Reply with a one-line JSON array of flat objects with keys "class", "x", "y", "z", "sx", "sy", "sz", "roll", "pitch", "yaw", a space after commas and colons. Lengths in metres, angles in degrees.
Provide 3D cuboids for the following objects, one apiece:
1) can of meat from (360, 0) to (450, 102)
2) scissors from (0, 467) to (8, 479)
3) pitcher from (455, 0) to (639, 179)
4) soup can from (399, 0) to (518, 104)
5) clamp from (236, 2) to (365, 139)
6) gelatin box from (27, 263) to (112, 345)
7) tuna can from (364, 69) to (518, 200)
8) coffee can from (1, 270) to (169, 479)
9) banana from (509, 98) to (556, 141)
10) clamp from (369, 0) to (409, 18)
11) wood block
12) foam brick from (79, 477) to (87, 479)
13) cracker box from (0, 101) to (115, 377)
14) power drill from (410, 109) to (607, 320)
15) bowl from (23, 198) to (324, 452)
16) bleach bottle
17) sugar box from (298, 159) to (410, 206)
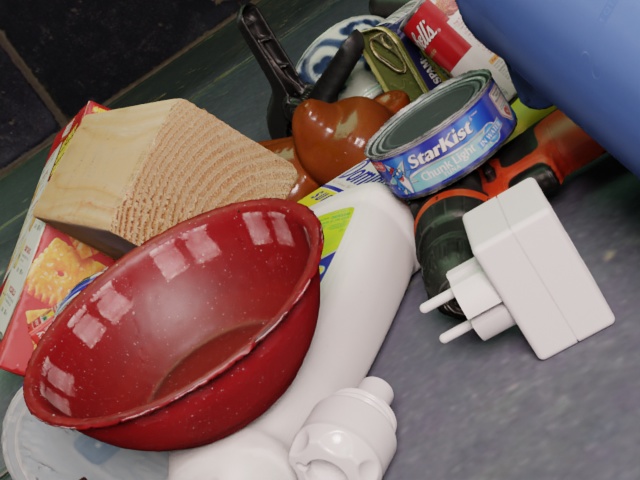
[{"class": "can of meat", "x": 0.094, "y": -0.152, "z": 0.886, "sx": 0.083, "sy": 0.102, "sz": 0.058, "roll": -38, "pitch": 18, "yaw": -20}, {"class": "scissors", "x": -0.176, "y": 0.117, "z": 0.803, "sx": 0.201, "sy": 0.016, "sz": 0.096, "roll": -36, "pitch": 16, "yaw": -5}, {"class": "pitcher", "x": 0.162, "y": -0.093, "z": 0.443, "sx": 0.145, "sy": 0.149, "sz": 0.243, "roll": -34, "pitch": 39, "yaw": 5}, {"class": "soup can", "x": 0.119, "y": -0.149, "z": 0.801, "sx": 0.068, "sy": 0.102, "sz": 0.068, "roll": -46, "pitch": -2, "yaw": -3}, {"class": "clamp", "x": -0.005, "y": -0.121, "z": 0.921, "sx": 0.120, "sy": 0.171, "sz": 0.039, "roll": 17, "pitch": 48, "yaw": 36}, {"class": "gelatin box", "x": -0.146, "y": 0.074, "z": 0.740, "sx": 0.073, "sy": 0.089, "sz": 0.030, "roll": -37, "pitch": 19, "yaw": -8}, {"class": "tuna can", "x": 0.070, "y": -0.061, "z": 0.617, "sx": 0.086, "sy": 0.033, "sz": 0.086, "roll": -33, "pitch": 16, "yaw": 10}, {"class": "coffee can", "x": -0.122, "y": 0.088, "z": 0.637, "sx": 0.103, "sy": 0.103, "sz": 0.140, "roll": -32, "pitch": 17, "yaw": 8}, {"class": "banana", "x": 0.182, "y": -0.115, "z": 0.746, "sx": 0.197, "sy": 0.037, "sz": 0.070, "roll": -43, "pitch": -3, "yaw": -31}, {"class": "clamp", "x": 0.163, "y": -0.204, "z": 0.954, "sx": 0.164, "sy": 0.036, "sz": 0.210, "roll": -9, "pitch": 19, "yaw": -27}, {"class": "wood block", "x": -0.110, "y": -0.030, "z": 0.708, "sx": 0.206, "sy": 0.090, "sz": 0.090, "roll": 8, "pitch": 70, "yaw": 64}, {"class": "foam brick", "x": -0.134, "y": 0.169, "z": 0.530, "sx": 0.078, "sy": 0.053, "sz": 0.051, "roll": -36, "pitch": 17, "yaw": 0}, {"class": "cracker box", "x": -0.208, "y": 0.009, "z": 0.877, "sx": 0.164, "sy": 0.072, "sz": 0.213, "roll": -9, "pitch": 61, "yaw": 67}, {"class": "power drill", "x": 0.136, "y": -0.041, "z": 0.591, "sx": 0.188, "sy": 0.057, "sz": 0.184, "roll": -28, "pitch": 21, "yaw": 18}, {"class": "bowl", "x": -0.059, "y": 0.049, "z": 0.514, "sx": 0.162, "sy": 0.055, "sz": 0.162, "roll": -23, "pitch": 28, "yaw": 12}, {"class": "bleach bottle", "x": -0.013, "y": 0.066, "z": 0.570, "sx": 0.103, "sy": 0.068, "sz": 0.250, "roll": -24, "pitch": 23, "yaw": 28}, {"class": "sugar box", "x": -0.005, "y": 0.001, "z": 0.753, "sx": 0.176, "sy": 0.048, "sz": 0.093, "roll": -34, "pitch": 18, "yaw": 4}]
